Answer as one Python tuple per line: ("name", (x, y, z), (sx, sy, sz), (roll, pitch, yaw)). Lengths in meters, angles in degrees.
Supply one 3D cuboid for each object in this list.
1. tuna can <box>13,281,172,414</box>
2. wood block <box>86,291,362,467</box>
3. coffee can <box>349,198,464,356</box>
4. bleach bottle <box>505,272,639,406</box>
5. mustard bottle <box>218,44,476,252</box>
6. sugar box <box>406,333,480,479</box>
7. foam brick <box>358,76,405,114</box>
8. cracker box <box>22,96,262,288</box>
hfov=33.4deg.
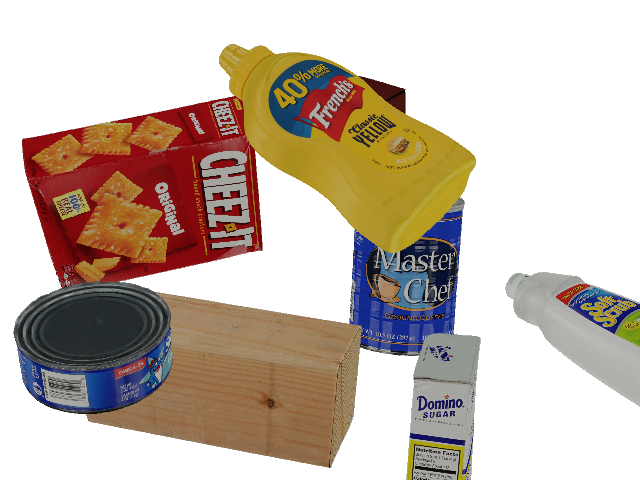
("tuna can", (-0.126, 0.059, 0.598), (0.086, 0.034, 0.086), (0, 29, 0))
("wood block", (-0.079, 0.110, 0.875), (0.206, 0.091, 0.090), (9, 21, 12))
("coffee can", (0.080, 0.027, 1.014), (0.103, 0.140, 0.103), (3, 11, -1))
("bleach bottle", (0.266, 0.086, 1.037), (0.102, 0.068, 0.251), (-17, 25, -26))
("mustard bottle", (0.006, -0.077, 0.733), (0.192, 0.058, 0.096), (37, 54, 17))
("sugar box", (0.083, 0.162, 0.746), (0.048, 0.176, 0.093), (3, 14, 11))
("foam brick", (0.049, -0.145, 1.181), (0.078, 0.053, 0.051), (20, 38, 34))
("cracker box", (-0.169, -0.041, 1.055), (0.213, 0.072, 0.164), (-12, -42, -10))
